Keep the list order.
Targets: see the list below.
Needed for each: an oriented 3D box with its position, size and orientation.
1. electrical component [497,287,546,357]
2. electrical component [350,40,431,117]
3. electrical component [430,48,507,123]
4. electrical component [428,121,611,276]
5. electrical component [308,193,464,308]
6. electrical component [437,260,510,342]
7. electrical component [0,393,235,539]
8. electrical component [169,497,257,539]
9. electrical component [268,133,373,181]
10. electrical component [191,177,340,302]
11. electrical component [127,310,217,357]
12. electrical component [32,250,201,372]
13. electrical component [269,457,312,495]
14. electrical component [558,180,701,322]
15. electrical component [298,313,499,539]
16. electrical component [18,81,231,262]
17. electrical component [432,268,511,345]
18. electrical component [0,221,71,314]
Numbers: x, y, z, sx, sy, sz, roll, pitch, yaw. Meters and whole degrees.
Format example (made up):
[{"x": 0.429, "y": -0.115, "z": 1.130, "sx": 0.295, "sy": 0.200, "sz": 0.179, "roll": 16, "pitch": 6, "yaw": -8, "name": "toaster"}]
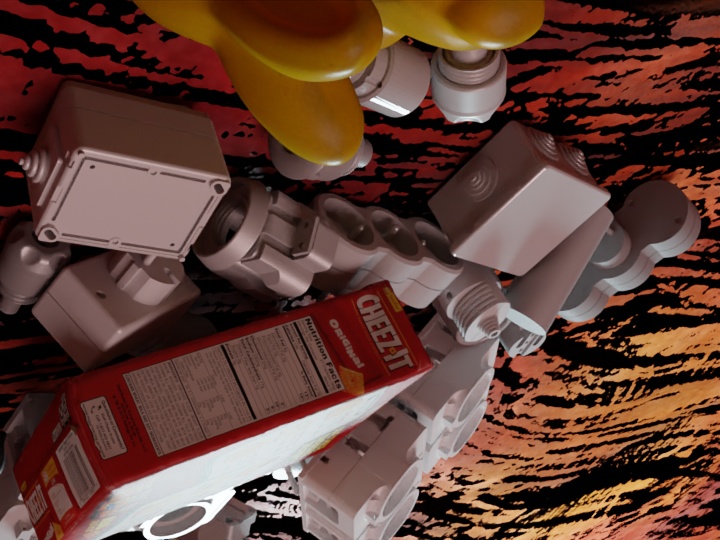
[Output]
[{"x": 0.126, "y": 0.043, "z": 0.878, "sx": 0.040, "sy": 0.046, "sz": 0.040, "roll": -20, "pitch": 148, "yaw": -13, "name": "electrical component"}, {"x": 0.003, "y": -0.108, "z": 0.569, "sx": 0.078, "sy": 0.040, "sz": 0.040, "roll": 13, "pitch": 130, "yaw": -47, "name": "electrical component"}, {"x": 0.061, "y": -0.115, "z": 0.600, "sx": 0.043, "sy": 0.043, "sz": 0.062, "roll": -22, "pitch": 148, "yaw": -10, "name": "electrical component"}, {"x": 0.106, "y": -0.048, "z": 0.728, "sx": 0.100, "sy": 0.048, "sz": 0.100, "roll": -44, "pitch": 145, "yaw": 25, "name": "electrical component"}, {"x": 0.000, "y": 0.000, "z": 0.711, "sx": 0.138, "sy": 0.052, "sz": 0.073, "roll": 11, "pitch": 131, "yaw": -46, "name": "electrical component"}, {"x": 0.077, "y": 0.014, "z": 0.764, "sx": 0.043, "sy": 0.081, "sz": 0.043, "roll": -20, "pitch": 148, "yaw": -13, "name": "electrical component"}, {"x": -0.169, "y": 0.145, "z": 0.782, "sx": 0.186, "sy": 0.060, "sz": 0.105, "roll": 7, "pitch": 135, "yaw": -43, "name": "electrical component"}, {"x": -0.120, "y": 0.231, "z": 0.934, "sx": 0.042, "sy": 0.081, "sz": 0.063, "roll": -21, "pitch": 128, "yaw": -56, "name": "electrical component"}, {"x": -0.017, "y": -0.071, "z": 0.604, "sx": 0.048, "sy": 0.048, "sz": 0.062, "roll": -44, "pitch": 152, "yaw": 24, "name": "electrical component"}, {"x": -0.060, "y": -0.018, "z": 0.624, "sx": 0.078, "sy": 0.058, "sz": 0.057, "roll": -10, "pitch": 148, "yaw": 44, "name": "electrical component"}, {"x": -0.123, "y": 0.041, "z": 0.682, "sx": 0.045, "sy": 0.045, "sz": 0.055, "roll": -34, "pitch": 148, "yaw": 9, "name": "electrical component"}, {"x": -0.123, "y": 0.005, "z": 0.596, "sx": 0.075, "sy": 0.047, "sz": 0.083, "roll": -46, "pitch": 173, "yaw": 26, "name": "electrical component"}, {"x": -0.057, "y": 0.136, "z": 0.836, "sx": 0.043, "sy": 0.079, "sz": 0.077, "roll": 6, "pitch": 135, "yaw": -41, "name": "electrical component"}, {"x": 0.194, "y": -0.018, "z": 0.837, "sx": 0.138, "sy": 0.052, "sz": 0.074, "roll": -39, "pitch": 147, "yaw": 16, "name": "electrical component"}, {"x": 0.035, "y": 0.131, "z": 0.842, "sx": 0.186, "sy": 0.060, "sz": 0.105, "roll": -47, "pitch": 157, "yaw": -27, "name": "electrical component"}, {"x": -0.124, "y": -0.052, "z": 0.537, "sx": 0.096, "sy": 0.061, "sz": 0.061, "roll": 9, "pitch": 133, "yaw": -34, "name": "electrical component"}, {"x": 0.085, "y": 0.024, "z": 0.817, "sx": 0.055, "sy": 0.047, "sz": 0.055, "roll": -20, "pitch": 148, "yaw": -13, "name": "electrical component"}, {"x": -0.183, "y": 0.002, "z": 0.588, "sx": 0.035, "sy": 0.035, "sz": 0.061, "roll": 3, "pitch": 139, "yaw": -40, "name": "electrical component"}]
